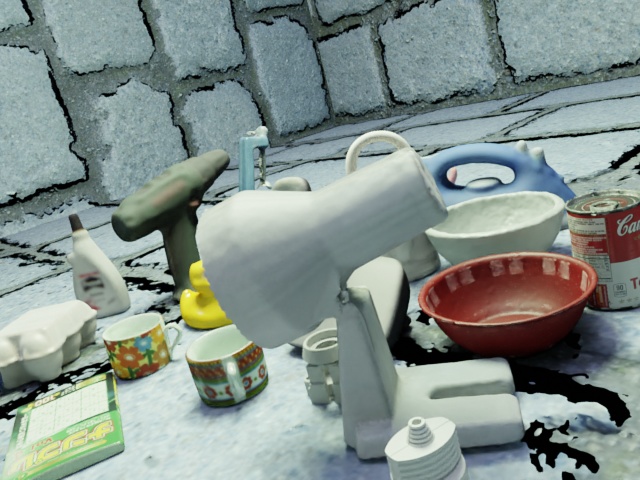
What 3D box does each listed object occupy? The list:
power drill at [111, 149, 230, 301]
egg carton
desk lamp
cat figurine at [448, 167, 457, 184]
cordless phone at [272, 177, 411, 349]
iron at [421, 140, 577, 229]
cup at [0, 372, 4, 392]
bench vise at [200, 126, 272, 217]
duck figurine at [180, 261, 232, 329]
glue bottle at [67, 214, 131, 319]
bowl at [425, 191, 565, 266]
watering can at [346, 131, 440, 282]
[{"bbox_3d":[-0.209,-0.020,0.915,0.075,0.208,0.230,-1,20,41],"label":"power drill"},{"bbox_3d":[-0.374,0.137,0.776,0.107,0.069,0.150,-13,15,7],"label":"egg carton"},{"bbox_3d":[0.031,0.047,0.438,0.203,0.214,0.118,-11,16,13],"label":"desk lamp"},{"bbox_3d":[0.181,-0.093,0.986,0.127,0.118,0.067,-5,18,33],"label":"cat figurine"},{"bbox_3d":[0.013,0.023,0.597,0.147,0.185,0.094,-3,19,36],"label":"cordless phone"},{"bbox_3d":[0.245,-0.080,0.832,0.257,0.141,0.119,-6,17,29],"label":"iron"},{"bbox_3d":[-0.361,0.179,0.564,0.118,0.095,0.091,-17,15,-8],"label":"cup"},{"bbox_3d":[-0.125,-0.090,1.068,0.121,0.220,0.208,0,21,42],"label":"bench vise"},{"bbox_3d":[-0.153,0.068,0.781,0.104,0.086,0.078,-5,18,33],"label":"duck figurine"},{"bbox_3d":[-0.367,0.040,0.916,0.078,0.173,0.037,-14,15,1],"label":"glue bottle"},{"bbox_3d":[0.216,-0.001,0.704,0.167,0.075,0.167,-14,15,4],"label":"bowl"},{"bbox_3d":[0.094,-0.047,0.753,0.101,0.194,0.172,-19,16,-15],"label":"watering can"}]
